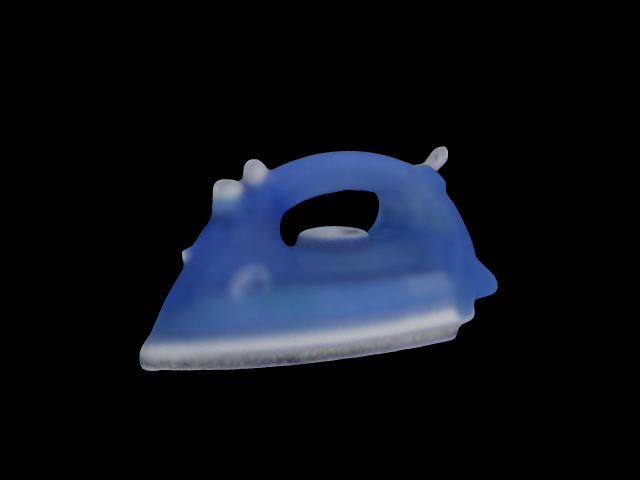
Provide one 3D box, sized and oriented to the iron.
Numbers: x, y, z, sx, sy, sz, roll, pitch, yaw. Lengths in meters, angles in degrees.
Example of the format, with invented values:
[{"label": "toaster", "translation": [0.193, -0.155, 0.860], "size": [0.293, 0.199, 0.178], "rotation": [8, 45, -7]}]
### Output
[{"label": "iron", "translation": [0.004, 0.001, 0.400], "size": [0.259, 0.141, 0.118], "rotation": [-3, 6, -33]}]
